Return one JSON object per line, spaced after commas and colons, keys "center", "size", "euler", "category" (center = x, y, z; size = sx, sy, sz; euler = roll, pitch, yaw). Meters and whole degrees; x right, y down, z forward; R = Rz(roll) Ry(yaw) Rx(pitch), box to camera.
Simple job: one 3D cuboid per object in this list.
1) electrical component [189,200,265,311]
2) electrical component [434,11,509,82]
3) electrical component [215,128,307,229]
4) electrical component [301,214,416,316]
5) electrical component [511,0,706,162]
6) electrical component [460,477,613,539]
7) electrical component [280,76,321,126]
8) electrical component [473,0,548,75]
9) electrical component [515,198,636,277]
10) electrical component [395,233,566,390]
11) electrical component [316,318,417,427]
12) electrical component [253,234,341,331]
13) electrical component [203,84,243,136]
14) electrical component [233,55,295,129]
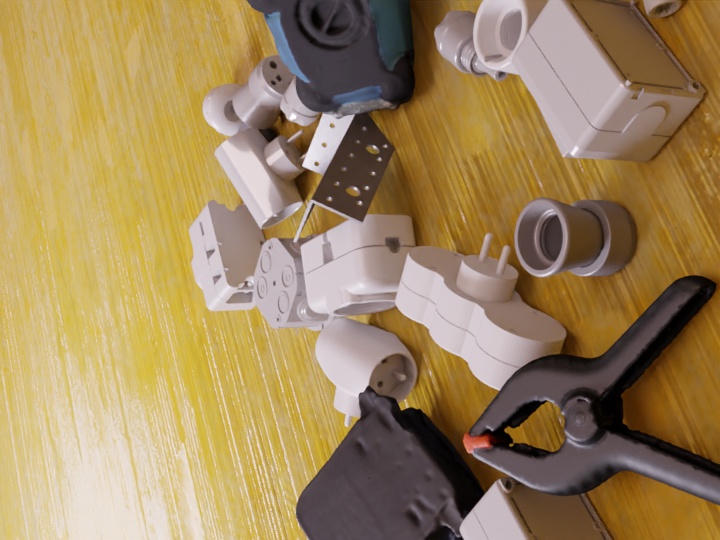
{"center": [-0.120, -0.011, 0.993], "size": [0.056, 0.050, 0.089], "euler": [-44, 55, 48], "category": "electrical component"}
{"center": [0.076, -0.144, 0.704], "size": [0.061, 0.035, 0.035], "euler": [53, 132, 39], "category": "electrical component"}
{"center": [-0.073, -0.088, 0.919], "size": [0.079, 0.043, 0.077], "euler": [-35, 83, 19], "category": "electrical component"}
{"center": [0.000, 0.000, 0.805], "size": [0.095, 0.054, 0.059], "euler": [-25, 70, 54], "category": "electrical component"}
{"center": [0.130, -0.109, 0.596], "size": [0.061, 0.062, 0.096], "euler": [-57, 46, 40], "category": "electrical component"}
{"center": [0.110, 0.174, 0.631], "size": [0.061, 0.062, 0.096], "euler": [-60, 44, 37], "category": "electrical component"}
{"center": [-0.040, -0.150, 0.882], "size": [0.061, 0.035, 0.035], "euler": [-54, 47, 39], "category": "electrical component"}
{"center": [0.102, -0.144, 0.652], "size": [0.055, 0.047, 0.055], "euler": [1, 91, 57], "category": "electrical component"}
{"center": [0.123, -0.018, 0.614], "size": [0.045, 0.055, 0.045], "euler": [1, 91, 57], "category": "electrical component"}
{"center": [0.078, 0.014, 0.686], "size": [0.138, 0.052, 0.073], "euler": [41, 123, 49], "category": "electrical component"}
{"center": [0.002, 0.085, 0.812], "size": [0.077, 0.044, 0.079], "euler": [29, 114, 53], "category": "electrical component"}
{"center": [-0.048, 0.010, 0.882], "size": [0.080, 0.051, 0.080], "euler": [1, 92, 57], "category": "electrical component"}
{"center": [-0.127, -0.152, 1.008], "size": [0.062, 0.048, 0.048], "euler": [25, 111, 61], "category": "electrical component"}
{"center": [-0.079, -0.154, 0.933], "size": [0.055, 0.045, 0.045], "euler": [-37, 60, 50], "category": "electrical component"}
